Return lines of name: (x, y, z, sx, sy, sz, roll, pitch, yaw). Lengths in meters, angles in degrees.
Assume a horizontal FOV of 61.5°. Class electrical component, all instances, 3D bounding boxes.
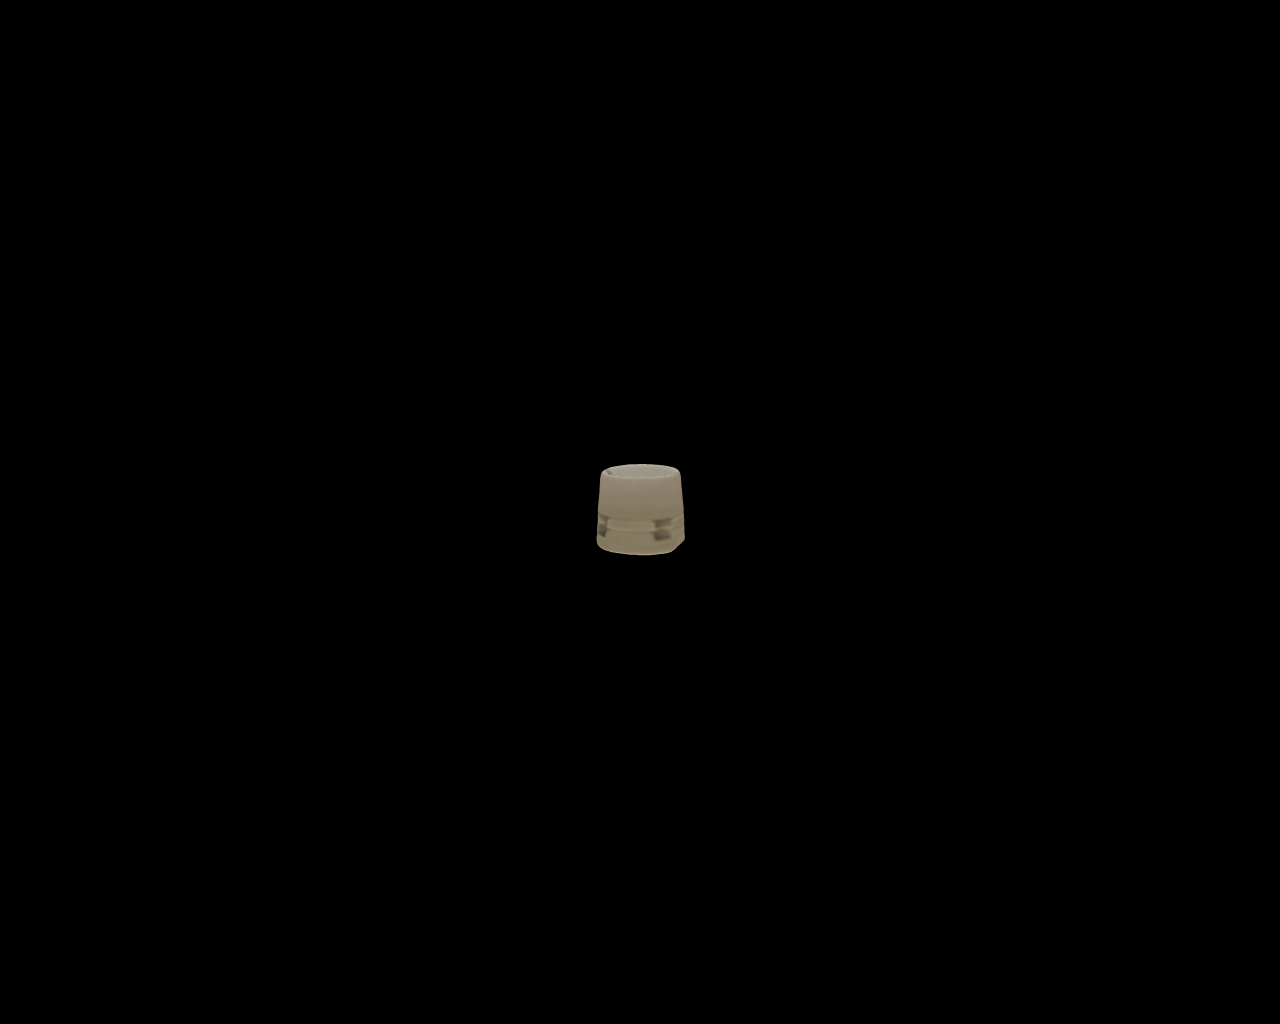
electrical component: (0.001, -0.003, 0.650, 0.055, 0.047, 0.055, 0, 13, 0)
